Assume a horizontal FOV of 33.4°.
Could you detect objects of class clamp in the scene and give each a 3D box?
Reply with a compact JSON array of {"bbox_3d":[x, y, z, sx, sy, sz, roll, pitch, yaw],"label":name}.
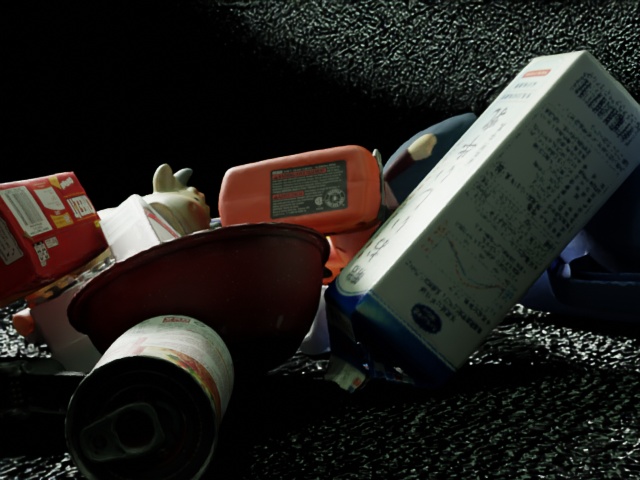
[{"bbox_3d":[-0.172,0.090,0.630,0.120,0.039,0.172,0,4,-18],"label":"clamp"}]

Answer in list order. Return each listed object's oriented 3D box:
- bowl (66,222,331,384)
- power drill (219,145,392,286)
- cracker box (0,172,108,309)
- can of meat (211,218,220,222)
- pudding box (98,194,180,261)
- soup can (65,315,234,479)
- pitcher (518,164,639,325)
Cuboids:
[{"bbox_3d":[-0.063,0.049,0.627,0.162,0.055,0.162,-16,-21,-6],"label":"bowl"},{"bbox_3d":[-0.003,0.006,0.750,0.184,0.057,0.187,-10,-24,14],"label":"power drill"},{"bbox_3d":[-0.265,0.036,0.733,0.214,0.072,0.164,-30,4,8],"label":"cracker box"},{"bbox_3d":[-0.111,0.010,1.065,0.083,0.057,0.102,-8,-7,-32],"label":"can of meat"},{"bbox_3d":[-0.104,0.025,0.751,0.039,0.090,0.114,-41,31,3],"label":"pudding box"},{"bbox_3d":[-0.078,0.077,0.518,0.068,0.068,0.102,-7,7,1],"label":"soup can"},{"bbox_3d":[0.212,-0.001,0.663,0.149,0.145,0.243,27,-15,-30],"label":"pitcher"}]
